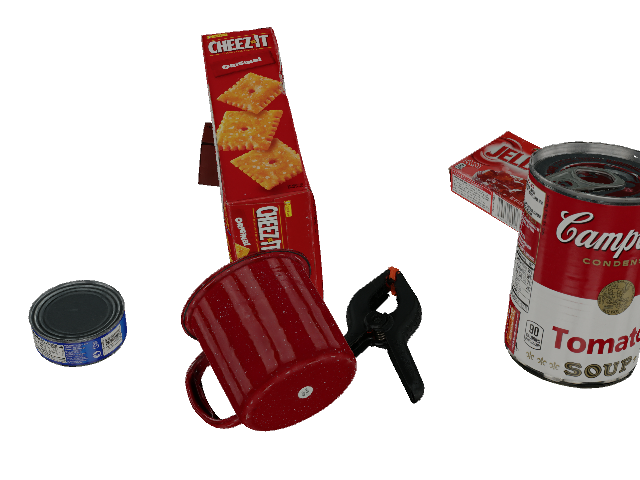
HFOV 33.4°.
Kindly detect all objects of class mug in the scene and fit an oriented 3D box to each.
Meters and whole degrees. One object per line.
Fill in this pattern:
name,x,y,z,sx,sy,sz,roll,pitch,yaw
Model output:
mug,-0.039,0.073,0.675,0.117,0.081,0.093,-40,-31,15

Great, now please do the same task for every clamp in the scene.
clamp,0.068,0.099,1.098,0.120,0.171,0.039,16,-39,18

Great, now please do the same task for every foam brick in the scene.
foam brick,-0.090,-0.091,1.149,0.078,0.051,0.053,5,30,-4

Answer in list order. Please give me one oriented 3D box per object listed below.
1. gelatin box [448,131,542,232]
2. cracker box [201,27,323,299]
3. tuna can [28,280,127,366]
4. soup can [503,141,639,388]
gelatin box,0.164,-0.050,0.894,0.073,0.030,0.089,-31,46,-25
cracker box,-0.049,-0.051,0.897,0.072,0.214,0.164,-8,-44,-4
tuna can,-0.220,0.076,0.974,0.086,0.034,0.086,0,37,0
soup can,0.128,0.011,0.518,0.068,0.102,0.068,2,27,-1
